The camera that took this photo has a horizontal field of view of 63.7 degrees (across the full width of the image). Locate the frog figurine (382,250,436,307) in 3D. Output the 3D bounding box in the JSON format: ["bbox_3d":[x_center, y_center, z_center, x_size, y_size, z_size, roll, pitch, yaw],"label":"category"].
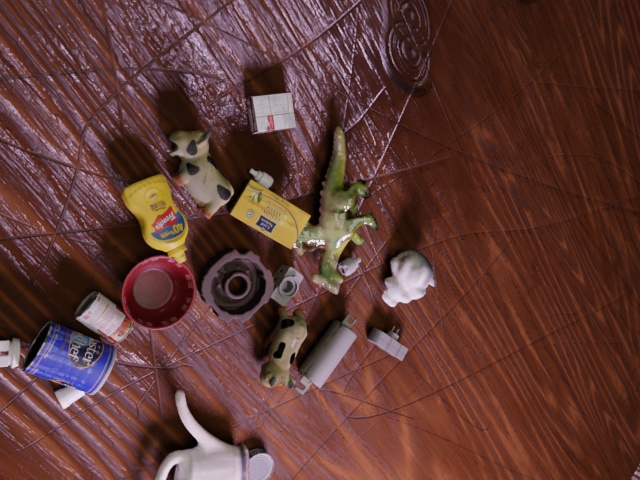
[{"bbox_3d":[0.239,0.109,1.456,0.160,0.120,0.139,-28,76,-16],"label":"frog figurine"}]

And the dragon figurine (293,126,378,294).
[{"bbox_3d":[0.004,-0.066,1.313,0.244,0.122,0.409,-18,95,-20],"label":"dragon figurine"}]

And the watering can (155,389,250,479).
[{"bbox_3d":[-0.264,0.516,1.191,0.224,0.104,0.347,8,91,-32],"label":"watering can"}]
